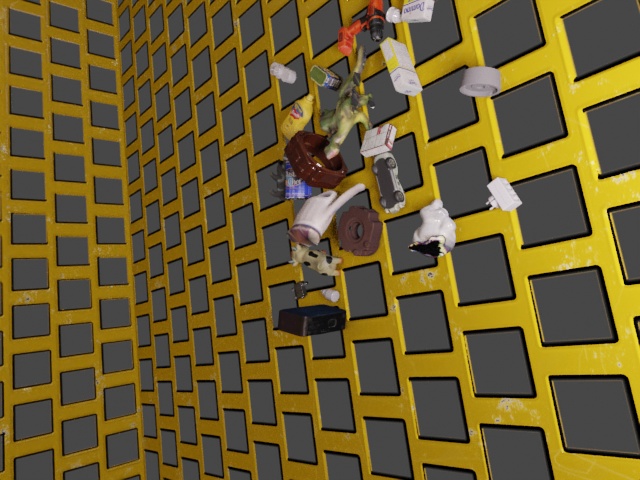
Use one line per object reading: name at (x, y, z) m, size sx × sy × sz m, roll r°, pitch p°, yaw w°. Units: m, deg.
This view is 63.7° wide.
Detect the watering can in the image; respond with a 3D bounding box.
watering can at (0.005, -0.090, 1.797) m, size 0.345 × 0.103 × 0.229 m, roll -15°, pitch 41°, yaw 53°

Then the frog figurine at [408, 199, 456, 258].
frog figurine at (0.334, -0.033, 1.509) m, size 0.135 × 0.122 × 0.163 m, roll -41°, pitch 24°, yaw 48°

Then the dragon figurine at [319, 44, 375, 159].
dragon figurine at (0.071, -0.464, 1.787) m, size 0.240 × 0.121 × 0.418 m, roll -20°, pitch 56°, yaw 45°
